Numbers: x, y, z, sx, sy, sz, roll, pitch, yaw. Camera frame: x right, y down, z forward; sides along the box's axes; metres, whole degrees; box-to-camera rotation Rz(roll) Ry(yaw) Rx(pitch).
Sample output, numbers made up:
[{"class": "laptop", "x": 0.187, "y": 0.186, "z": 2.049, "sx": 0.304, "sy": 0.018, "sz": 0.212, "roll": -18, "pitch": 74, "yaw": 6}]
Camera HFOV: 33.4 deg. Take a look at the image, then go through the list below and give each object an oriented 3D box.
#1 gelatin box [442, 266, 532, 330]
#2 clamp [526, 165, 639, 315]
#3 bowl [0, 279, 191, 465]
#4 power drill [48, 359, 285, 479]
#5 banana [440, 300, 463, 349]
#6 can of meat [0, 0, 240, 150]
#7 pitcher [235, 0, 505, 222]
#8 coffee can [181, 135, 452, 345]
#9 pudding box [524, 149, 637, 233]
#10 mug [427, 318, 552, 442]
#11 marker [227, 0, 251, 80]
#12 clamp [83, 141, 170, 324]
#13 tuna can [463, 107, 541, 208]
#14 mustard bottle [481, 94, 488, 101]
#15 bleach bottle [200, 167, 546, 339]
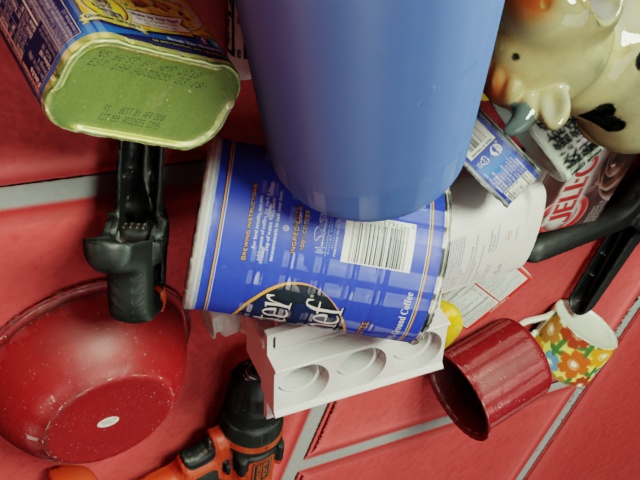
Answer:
[{"class": "gelatin box", "x": 0.128, "y": 0.033, "z": 0.894, "sx": 0.073, "sy": 0.030, "sz": 0.089, "roll": -41, "pitch": 145, "yaw": 11}, {"class": "clamp", "x": 0.280, "y": -0.018, "z": 0.955, "sx": 0.210, "sy": 0.036, "sz": 0.164, "roll": -38, "pitch": 146, "yaw": 3}, {"class": "bowl", "x": -0.151, "y": 0.101, "z": 0.718, "sx": 0.162, "sy": 0.055, "sz": 0.162, "roll": -22, "pitch": 144, "yaw": -18}, {"class": "power drill", "x": -0.114, "y": 0.178, "z": 0.839, "sx": 0.187, "sy": 0.057, "sz": 0.184, "roll": -19, "pitch": 143, "yaw": -22}, {"class": "banana", "x": 0.078, "y": 0.081, "z": 0.854, "sx": 0.069, "sy": 0.037, "sz": 0.198, "roll": -36, "pitch": 172, "yaw": -25}, {"class": "can of meat", "x": -0.097, "y": -0.092, "z": 0.506, "sx": 0.101, "sy": 0.084, "sz": 0.058, "roll": 5, "pitch": 130, "yaw": -44}, {"class": "pitcher", "x": 0.031, "y": -0.118, "z": 0.474, "sx": 0.149, "sy": 0.145, "sz": 0.243, "roll": 8, "pitch": 150, "yaw": 7}, {"class": "coffee can", "x": -0.004, "y": 0.001, "z": 0.629, "sx": 0.140, "sy": 0.103, "sz": 0.103, "roll": 10, "pitch": 133, "yaw": -7}, {"class": "pudding box", "x": 0.198, "y": -0.057, "z": 0.836, "sx": 0.089, "sy": 0.039, "sz": 0.114, "roll": -12, "pitch": 140, "yaw": -30}, {"class": "mug", "x": 0.153, "y": 0.126, "z": 0.988, "sx": 0.081, "sy": 0.093, "sz": 0.117, "roll": -28, "pitch": 176, "yaw": -19}, {"class": "marker", "x": -0.039, "y": -0.136, "z": 0.558, "sx": 0.020, "sy": 0.020, "sz": 0.121, "roll": -20, "pitch": 143, "yaw": -21}, {"class": "clamp", "x": -0.104, "y": -0.013, "z": 0.609, "sx": 0.039, "sy": 0.120, "sz": 0.171, "roll": 13, "pitch": 157, "yaw": -1}, {"class": "tuna can", "x": 0.106, "y": -0.063, "z": 0.710, "sx": 0.034, "sy": 0.086, "sz": 0.086, "roll": -45, "pitch": 145, "yaw": 10}, {"class": "mustard bottle", "x": 0.072, "y": -0.150, "z": 0.601, "sx": 0.096, "sy": 0.058, "sz": 0.191, "roll": -47, "pitch": 144, "yaw": 17}, {"class": "bleach bottle", "x": 0.035, "y": 0.012, "z": 0.764, "sx": 0.250, "sy": 0.068, "sz": 0.103, "roll": -18, "pitch": 141, "yaw": -19}]
